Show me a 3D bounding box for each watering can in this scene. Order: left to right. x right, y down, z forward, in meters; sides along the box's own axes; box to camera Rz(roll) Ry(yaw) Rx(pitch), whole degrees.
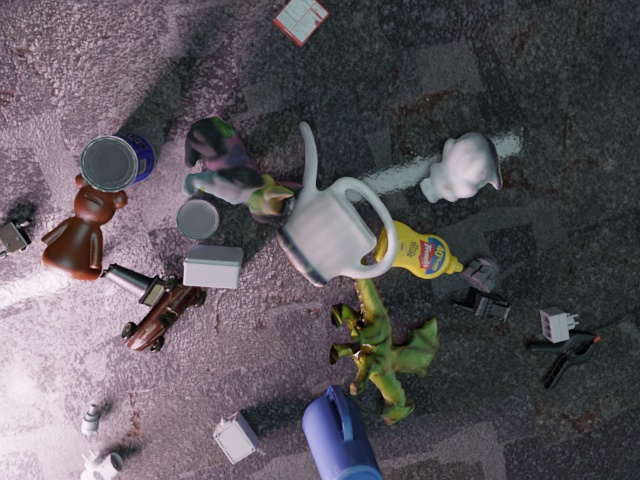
[{"bbox_3d":[0.003,-0.053,1.060,0.224,0.104,0.348,-38,87,5],"label":"watering can"}]

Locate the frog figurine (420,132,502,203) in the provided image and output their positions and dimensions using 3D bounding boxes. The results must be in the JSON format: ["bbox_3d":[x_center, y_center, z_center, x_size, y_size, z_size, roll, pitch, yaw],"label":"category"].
[{"bbox_3d":[0.282,-0.148,1.060,0.159,0.121,0.140,-13,69,6],"label":"frog figurine"}]

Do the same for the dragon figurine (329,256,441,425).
[{"bbox_3d":[0.156,0.206,1.132,0.242,0.122,0.411,7,88,-25],"label":"dragon figurine"}]
